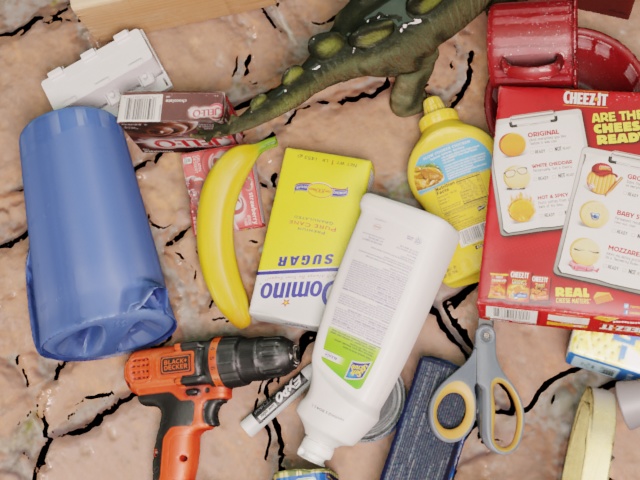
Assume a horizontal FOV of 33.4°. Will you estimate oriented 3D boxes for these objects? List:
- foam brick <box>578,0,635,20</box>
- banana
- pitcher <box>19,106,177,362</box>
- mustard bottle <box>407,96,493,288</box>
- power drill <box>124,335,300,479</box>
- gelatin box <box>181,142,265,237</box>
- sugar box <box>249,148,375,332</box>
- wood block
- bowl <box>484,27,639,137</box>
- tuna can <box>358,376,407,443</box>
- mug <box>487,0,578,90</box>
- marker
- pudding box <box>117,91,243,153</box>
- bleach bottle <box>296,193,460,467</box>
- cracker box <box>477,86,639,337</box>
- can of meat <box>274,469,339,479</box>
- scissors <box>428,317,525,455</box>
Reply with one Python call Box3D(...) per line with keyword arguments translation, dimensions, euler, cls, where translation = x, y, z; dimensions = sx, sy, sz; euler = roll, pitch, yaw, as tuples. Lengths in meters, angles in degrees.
Box3D(translation=(0.290, -0.268, 1.097), dimensions=(0.078, 0.053, 0.051), euler=(16, 78, 11), cls="foam brick")
Box3D(translation=(-0.090, -0.011, 1.068), dimensions=(0.069, 0.037, 0.198), euler=(10, 96, 5), cls="banana")
Box3D(translation=(-0.240, -0.003, 1.080), dimensions=(0.149, 0.145, 0.243), euler=(-13, 69, -7), cls="pitcher")
Box3D(translation=(0.139, -0.056, 1.060), dimensions=(0.096, 0.058, 0.191), euler=(-21, 73, 15), cls="mustard bottle")
Box3D(translation=(-0.103, 0.186, 1.022), dimensions=(0.185, 0.057, 0.187), euler=(-9, 71, 22), cls="power drill")
Box3D(translation=(-0.100, -0.052, 1.103), dimensions=(0.073, 0.030, 0.089), euler=(-9, 88, 6), cls="gelatin box")
Box3D(translation=(-0.007, 0.001, 1.076), dimensions=(0.093, 0.048, 0.176), euler=(9, 75, 11), cls="sugar box")
Box3D(translation=(-0.160, -0.290, 1.155), dimensions=(0.206, 0.091, 0.090), euler=(-11, 74, 6), cls="wood block")
Box3D(translation=(0.245, -0.129, 1.065), dimensions=(0.162, 0.055, 0.162), euler=(-3, 74, 9), cls="bowl")
Box3D(translation=(0.041, 0.153, 1.033), dimensions=(0.086, 0.033, 0.086), euler=(-2, 74, 8), cls="tuna can")
Box3D(translation=(0.200, -0.179, 1.003), dimensions=(0.081, 0.093, 0.117), euler=(0, 35, 15), cls="mug")
Box3D(translation=(-0.027, 0.148, 1.053), dimensions=(0.121, 0.020, 0.020), euler=(-41, 73, -3), cls="marker")
Box3D(translation=(-0.143, -0.121, 1.107), dimensions=(0.113, 0.090, 0.039), euler=(3, 74, 10), cls="pudding box")
Box3D(translation=(0.038, 0.088, 0.999), dimensions=(0.103, 0.068, 0.251), euler=(21, 82, 33), cls="bleach bottle")
Box3D(translation=(0.234, -0.026, 0.965), dimensions=(0.164, 0.072, 0.213), euler=(5, 71, 12), cls="cracker box")
Box3D(translation=(-0.008, 0.256, 0.978), dimensions=(0.057, 0.102, 0.084), euler=(-7, 72, 6), cls="can of meat")
Box3D(translation=(0.134, 0.099, 0.978), dimensions=(0.096, 0.016, 0.202), euler=(-9, 77, -8), cls="scissors")
